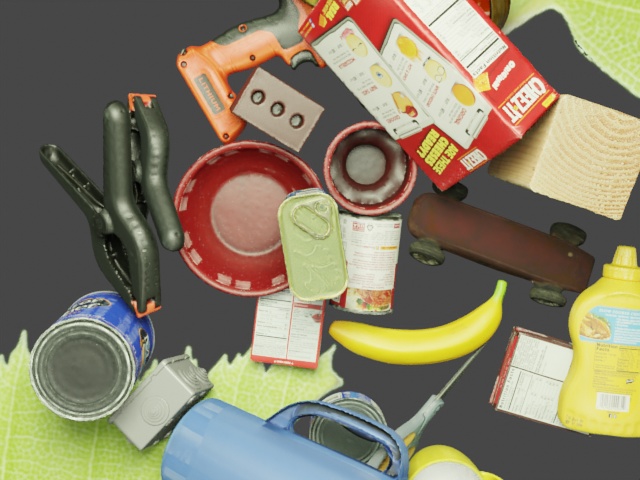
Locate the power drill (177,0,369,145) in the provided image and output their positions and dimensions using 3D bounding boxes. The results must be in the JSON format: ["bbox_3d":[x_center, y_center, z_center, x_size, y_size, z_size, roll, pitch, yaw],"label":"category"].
[{"bbox_3d":[-0.036,-0.175,1.090,0.187,0.057,0.184,-32,94,1],"label":"power drill"}]

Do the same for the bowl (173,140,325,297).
[{"bbox_3d":[-0.071,-0.024,1.109,0.162,0.055,0.162,0,98,-1],"label":"bowl"}]

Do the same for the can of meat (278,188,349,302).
[{"bbox_3d":[-0.007,0.001,1.042,0.057,0.084,0.102,-9,98,0],"label":"can of meat"}]

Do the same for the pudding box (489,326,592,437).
[{"bbox_3d":[0.249,0.153,1.148,0.113,0.039,0.090,17,96,-2],"label":"pudding box"}]

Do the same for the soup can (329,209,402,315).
[{"bbox_3d":[0.047,0.021,1.111,0.068,0.068,0.102,5,97,-2],"label":"soup can"}]

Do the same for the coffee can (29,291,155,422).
[{"bbox_3d":[-0.228,0.114,1.083,0.103,0.140,0.103,0,98,-1],"label":"coffee can"}]

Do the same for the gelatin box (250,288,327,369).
[{"bbox_3d":[-0.033,0.088,1.139,0.073,0.030,0.089,7,97,-1],"label":"gelatin box"}]

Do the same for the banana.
[{"bbox_3d":[0.111,0.100,1.142,0.198,0.037,0.069,-14,76,-1],"label":"banana"}]

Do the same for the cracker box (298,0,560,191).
[{"bbox_3d":[0.094,-0.164,0.978,0.213,0.164,0.072,47,68,-2],"label":"cracker box"}]

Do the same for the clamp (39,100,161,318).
[{"bbox_3d":[-0.213,-0.024,1.068,0.036,0.165,0.210,-22,99,-39],"label":"clamp"}]

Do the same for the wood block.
[{"bbox_3d":[0.234,-0.085,1.030,0.090,0.206,0.091,19,97,-4],"label":"wood block"}]

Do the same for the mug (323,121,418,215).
[{"bbox_3d":[0.057,-0.085,1.090,0.093,0.081,0.117,40,95,-6],"label":"mug"}]

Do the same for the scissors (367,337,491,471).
[{"bbox_3d":[0.117,0.192,1.154,0.016,0.096,0.201,38,65,24],"label":"scissors"}]

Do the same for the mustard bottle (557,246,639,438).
[{"bbox_3d":[0.302,0.102,1.094,0.096,0.058,0.192,6,95,4],"label":"mustard bottle"}]

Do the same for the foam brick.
[{"bbox_3d":[-0.042,-0.129,1.041,0.078,0.051,0.053,30,97,-9],"label":"foam brick"}]

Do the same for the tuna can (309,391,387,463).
[{"bbox_3d":[0.030,0.208,1.154,0.086,0.034,0.086,0,98,-1],"label":"tuna can"}]

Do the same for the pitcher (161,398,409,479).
[{"bbox_3d":[-0.032,0.245,1.076,0.243,0.149,0.145,23,137,23],"label":"pitcher"}]

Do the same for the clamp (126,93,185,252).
[{"bbox_3d":[-0.171,-0.063,1.080,0.039,0.120,0.171,-6,99,-40],"label":"clamp"}]
